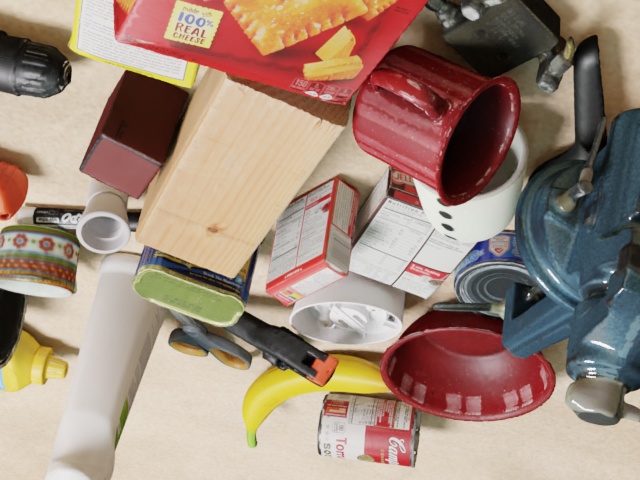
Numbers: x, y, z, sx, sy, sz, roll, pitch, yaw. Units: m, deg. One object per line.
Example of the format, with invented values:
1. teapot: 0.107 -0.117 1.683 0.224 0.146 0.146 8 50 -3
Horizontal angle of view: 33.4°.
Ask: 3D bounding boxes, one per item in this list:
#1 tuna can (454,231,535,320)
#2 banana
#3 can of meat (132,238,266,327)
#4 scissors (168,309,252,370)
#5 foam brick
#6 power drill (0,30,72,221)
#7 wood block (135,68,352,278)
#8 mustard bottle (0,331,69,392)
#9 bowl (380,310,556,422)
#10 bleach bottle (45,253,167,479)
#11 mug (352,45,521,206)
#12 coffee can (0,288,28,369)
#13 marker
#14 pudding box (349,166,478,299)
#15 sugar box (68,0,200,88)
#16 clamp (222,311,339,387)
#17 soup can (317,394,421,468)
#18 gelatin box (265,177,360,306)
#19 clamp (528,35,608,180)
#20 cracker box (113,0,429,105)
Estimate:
1. tuna can: 0.157 0.031 0.913 0.086 0.033 0.086 7 142 6
2. banana: -0.015 0.153 1.098 0.198 0.037 0.069 -28 105 32
3. can of meat: -0.105 0.018 0.923 0.102 0.084 0.058 21 141 -12
4. scissors: -0.135 0.085 1.033 0.096 0.016 0.201 4 156 30
5. foam brick: -0.142 -0.083 0.812 0.053 0.078 0.051 26 141 -16
6. power drill: -0.281 -0.098 0.848 0.184 0.057 0.188 13 139 4
7. wood block: -0.059 -0.070 0.796 0.090 0.090 0.206 22 141 -15
8. mustard bottle: -0.365 0.122 1.143 0.191 0.058 0.096 11 137 1
9. bowl: 0.139 0.107 0.995 0.162 0.055 0.162 8 142 6
10. bleach bottle: -0.197 0.140 0.965 0.068 0.250 0.103 11 142 1
11. mug: 0.071 -0.084 0.713 0.082 0.093 0.117 31 -177 31
12. coffee can: -0.369 0.064 1.036 0.140 0.102 0.103 9 142 3
13. marker: -0.212 -0.018 0.959 0.121 0.020 0.020 3 141 11
14. pudding box: 0.075 -0.004 0.886 0.090 0.039 0.114 20 139 -10
15. sugar box: -0.108 -0.186 0.700 0.093 0.048 0.176 16 138 -7
16. clamp: -0.044 0.095 0.993 0.120 0.039 0.172 30 169 -23
17. soup can: 0.053 0.200 1.127 0.102 0.068 0.068 5 142 10
18. gelatin box: -0.006 0.001 0.872 0.030 0.089 0.073 34 137 -30
19. clamp: 0.226 -0.048 0.792 0.164 0.036 0.210 17 138 -6
20. cracker box: -0.004 -0.183 0.608 0.164 0.072 0.214 13 139 -28
